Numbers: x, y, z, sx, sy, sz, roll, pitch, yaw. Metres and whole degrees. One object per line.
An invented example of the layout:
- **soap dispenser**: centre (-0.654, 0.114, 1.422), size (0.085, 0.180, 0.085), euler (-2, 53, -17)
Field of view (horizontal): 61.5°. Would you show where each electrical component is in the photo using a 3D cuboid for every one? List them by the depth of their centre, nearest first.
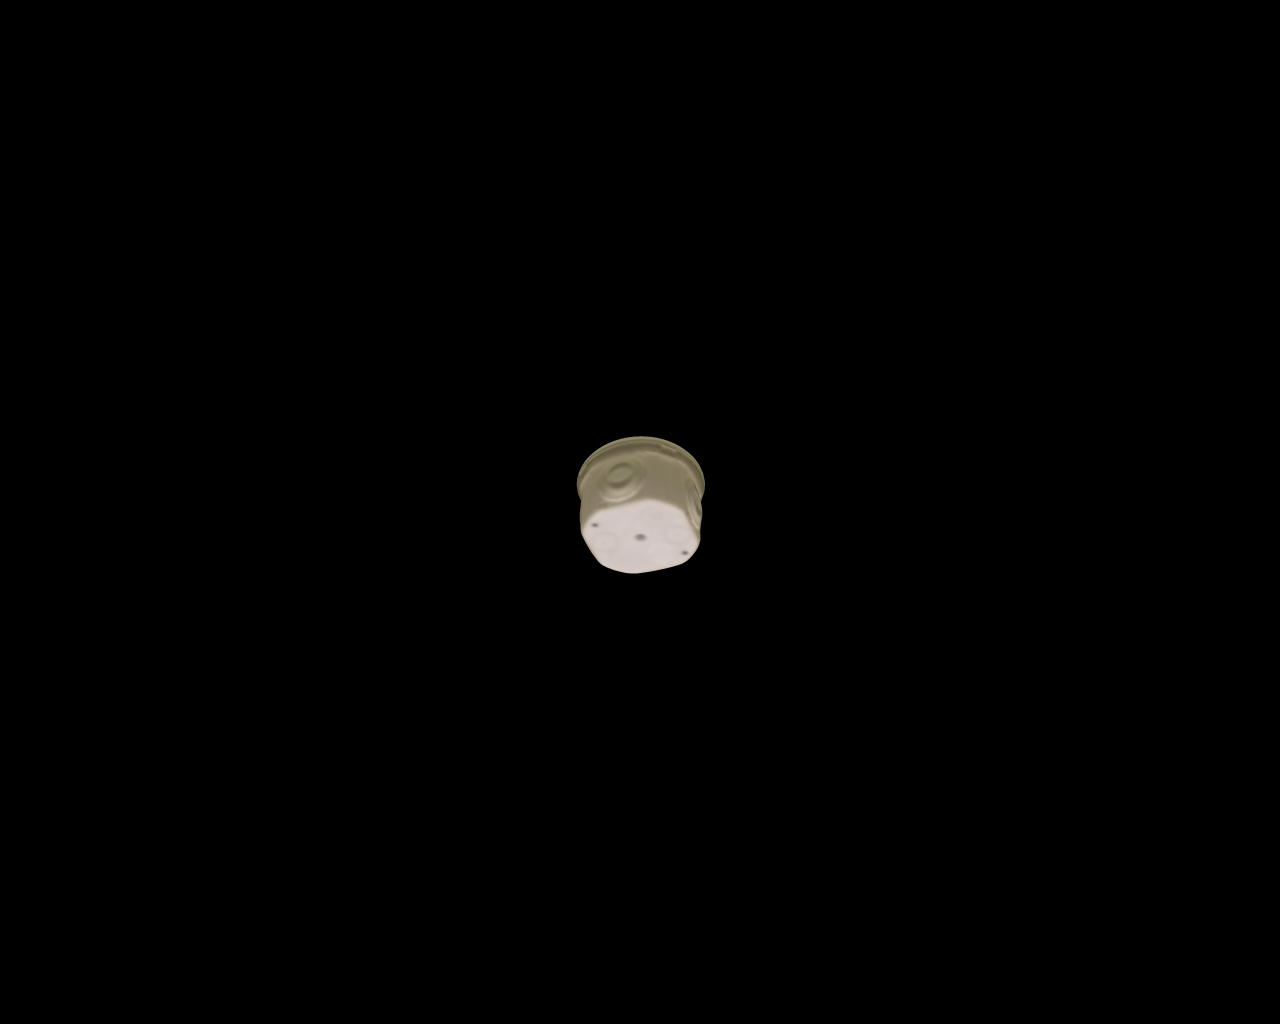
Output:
- **electrical component**: centre (0.001, -0.003, 0.650), size (0.080, 0.051, 0.080), euler (0, -42, 0)
